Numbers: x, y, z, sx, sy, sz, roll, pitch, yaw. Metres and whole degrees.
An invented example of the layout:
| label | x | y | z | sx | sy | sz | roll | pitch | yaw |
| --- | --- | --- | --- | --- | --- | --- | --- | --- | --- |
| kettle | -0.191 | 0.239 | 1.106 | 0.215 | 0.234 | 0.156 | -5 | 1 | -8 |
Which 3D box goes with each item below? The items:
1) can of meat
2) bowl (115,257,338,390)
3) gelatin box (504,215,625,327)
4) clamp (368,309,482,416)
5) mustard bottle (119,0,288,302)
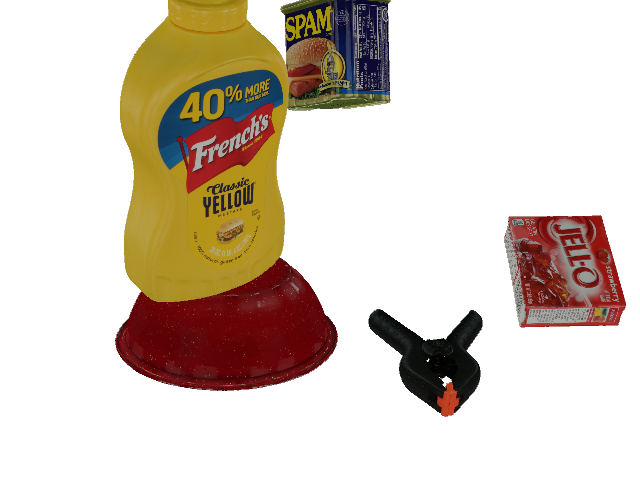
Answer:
| label | x | y | z | sx | sy | sz | roll | pitch | yaw |
| --- | --- | --- | --- | --- | --- | --- | --- | --- | --- |
| can of meat | 0.012 | -0.148 | 0.848 | 0.057 | 0.084 | 0.102 | -4 | 4 | -32 |
| bowl | -0.067 | 0.046 | 0.769 | 0.162 | 0.055 | 0.162 | 1 | 21 | -1 |
| gelatin box | 0.180 | 0.021 | 0.793 | 0.073 | 0.089 | 0.030 | -1 | -40 | -1 |
| clamp | 0.125 | 0.115 | 1.073 | 0.120 | 0.039 | 0.171 | -9 | 30 | -9 |
| mustard bottle | -0.062 | -0.062 | 0.586 | 0.096 | 0.192 | 0.058 | -18 | 38 | -31 |
